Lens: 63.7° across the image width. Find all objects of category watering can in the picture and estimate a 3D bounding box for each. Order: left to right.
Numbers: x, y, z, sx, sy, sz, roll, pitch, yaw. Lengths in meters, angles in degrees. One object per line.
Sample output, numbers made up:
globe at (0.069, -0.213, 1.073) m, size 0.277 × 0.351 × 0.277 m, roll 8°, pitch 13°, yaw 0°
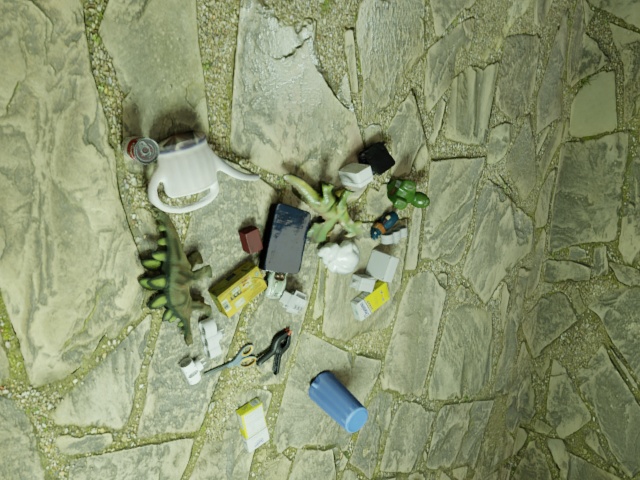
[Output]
watering can at (-0.343, -0.212, 1.498) m, size 0.351 × 0.105 × 0.220 m, roll -26°, pitch 117°, yaw -32°

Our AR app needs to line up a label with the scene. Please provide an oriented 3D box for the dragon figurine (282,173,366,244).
dragon figurine at (0.006, -0.093, 1.848) m, size 0.409 × 0.124 × 0.240 m, roll 11°, pitch 104°, yaw -33°

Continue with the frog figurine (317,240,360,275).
frog figurine at (0.073, 0.057, 1.929) m, size 0.137 × 0.125 × 0.157 m, roll -48°, pitch 143°, yaw 6°
